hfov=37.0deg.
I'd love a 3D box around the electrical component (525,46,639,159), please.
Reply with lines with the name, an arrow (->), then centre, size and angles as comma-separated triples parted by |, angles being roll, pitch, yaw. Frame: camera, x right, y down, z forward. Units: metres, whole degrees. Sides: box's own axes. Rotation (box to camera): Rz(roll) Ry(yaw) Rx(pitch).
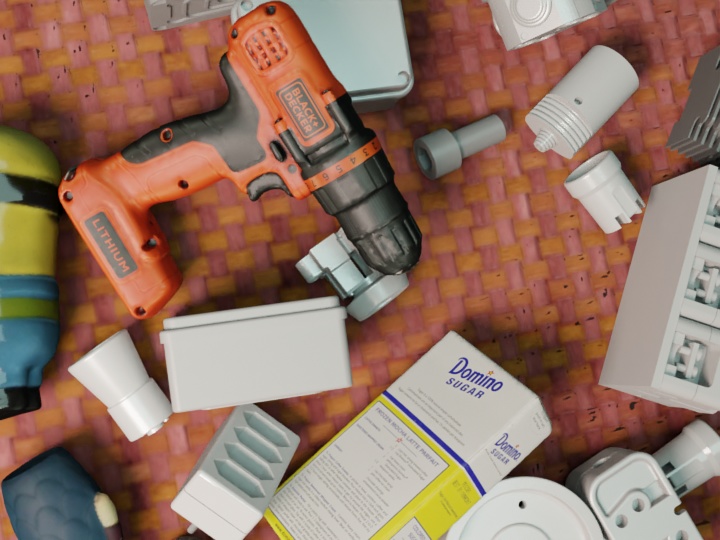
electrical component -> 0.152, -0.113, 0.752 | 0.043, 0.043, 0.081 | 45, 80, -3

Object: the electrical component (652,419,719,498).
electrical component -> 0.228, 0.132, 0.745 | 0.046, 0.040, 0.040 | -33, 91, -5

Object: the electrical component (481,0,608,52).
electrical component -> 0.126, -0.187, 0.736 | 0.080, 0.080, 0.051 | -23, 95, -11

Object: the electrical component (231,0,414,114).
electrical component -> -0.026, -0.144, 0.718 | 0.113, 0.057, 0.078 | -9, 86, -10

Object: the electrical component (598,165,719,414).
electrical component -> 0.226, 0.016, 0.729 | 0.062, 0.089, 0.150 | 18, 82, -7

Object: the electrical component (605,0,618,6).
electrical component -> 0.187, -0.241, 0.769 | 0.079, 0.043, 0.077 | -33, 91, -11

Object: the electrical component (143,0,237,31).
electrical component -> -0.091, -0.204, 0.703 | 0.113, 0.078, 0.057 | -16, 91, -10

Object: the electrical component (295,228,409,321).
electrical component -> 0.000, 0.000, 0.716 | 0.066, 0.048, 0.055 | -36, 84, -10

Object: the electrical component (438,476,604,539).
electrical component -> 0.100, 0.187, 0.707 | 0.108, 0.060, 0.108 | 1, 85, -9

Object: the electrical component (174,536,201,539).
electrical component -> -0.108, 0.188, 0.671 | 0.044, 0.065, 0.044 | 1, 84, -10

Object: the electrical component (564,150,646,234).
electrical component -> 0.172, -0.054, 0.752 | 0.040, 0.040, 0.046 | -40, 98, -10

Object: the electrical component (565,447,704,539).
electrical component -> 0.184, 0.169, 0.723 | 0.054, 0.059, 0.095 | -31, 90, -10

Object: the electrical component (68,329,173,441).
electrical component -> -0.149, 0.076, 0.688 | 0.044, 0.044, 0.065 | -36, 96, -10

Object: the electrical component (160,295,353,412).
electrical component -> -0.067, 0.051, 0.669 | 0.109, 0.109, 0.056 | -7, 89, -10

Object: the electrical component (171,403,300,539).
electrical component -> -0.086, 0.138, 0.680 | 0.047, 0.083, 0.075 | 37, 119, -5
